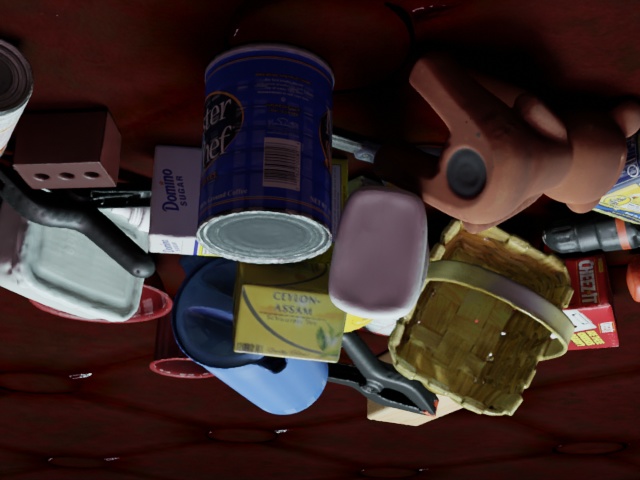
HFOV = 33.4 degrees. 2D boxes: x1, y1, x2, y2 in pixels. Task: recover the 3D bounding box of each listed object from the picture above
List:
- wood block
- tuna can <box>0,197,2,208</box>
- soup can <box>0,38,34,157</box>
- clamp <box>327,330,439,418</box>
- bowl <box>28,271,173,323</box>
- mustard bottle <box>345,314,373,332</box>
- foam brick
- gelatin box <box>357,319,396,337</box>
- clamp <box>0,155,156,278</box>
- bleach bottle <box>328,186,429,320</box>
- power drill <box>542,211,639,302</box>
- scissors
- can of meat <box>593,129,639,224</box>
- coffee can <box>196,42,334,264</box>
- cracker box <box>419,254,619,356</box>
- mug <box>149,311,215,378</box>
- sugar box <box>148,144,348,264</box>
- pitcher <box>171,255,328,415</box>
[{"bbox_3d":[0.152,0.194,1.507,0.090,0.091,0.206,11,156,-22],"label":"wood block"},{"bbox_3d":[-0.316,0.000,1.058,0.034,0.086,0.086,-2,158,11],"label":"tuna can"},{"bbox_3d":[-0.266,-0.105,0.825,0.068,0.068,0.102,11,155,-24],"label":"soup can"},{"bbox_3d":[0.068,0.171,1.370,0.210,0.036,0.165,25,149,-11],"label":"clamp"},{"bbox_3d":[-0.245,0.045,1.205,0.162,0.055,0.162,1,158,0],"label":"bowl"},{"bbox_3d":[0.062,0.045,1.176,0.096,0.058,0.192,-17,165,-25],"label":"mustard bottle"},{"bbox_3d":[-0.214,-0.077,0.912,0.078,0.051,0.053,-2,158,6],"label":"foam brick"},{"bbox_3d":[0.088,0.092,1.341,0.073,0.030,0.089,16,151,-31],"label":"gelatin box"},{"bbox_3d":[-0.218,-0.039,0.979,0.171,0.120,0.039,30,118,-14],"label":"clamp"},{"bbox_3d":[0.060,0.024,0.900,0.068,0.102,0.250,9,173,9],"label":"bleach bottle"},{"bbox_3d":[0.335,0.007,1.087,0.185,0.057,0.187,-9,155,23],"label":"power drill"},{"bbox_3d":[0.041,-0.071,0.964,0.201,0.016,0.096,8,157,-16],"label":"scissors"},{"bbox_3d":[0.287,-0.056,0.939,0.101,0.057,0.084,15,156,-30],"label":"can of meat"},{"bbox_3d":[-0.040,-0.065,0.818,0.103,0.140,0.103,1,158,0],"label":"coffee can"},{"bbox_3d":[0.235,0.081,1.257,0.214,0.072,0.164,-7,157,16],"label":"cracker box"},{"bbox_3d":[-0.157,0.125,1.361,0.117,0.081,0.093,-7,157,19],"label":"mug"},{"bbox_3d":[-0.064,-0.031,0.964,0.176,0.093,0.048,4,156,-5],"label":"sugar box"},{"bbox_3d":[-0.073,0.110,1.216,0.145,0.149,0.242,-1,156,14],"label":"pitcher"}]
